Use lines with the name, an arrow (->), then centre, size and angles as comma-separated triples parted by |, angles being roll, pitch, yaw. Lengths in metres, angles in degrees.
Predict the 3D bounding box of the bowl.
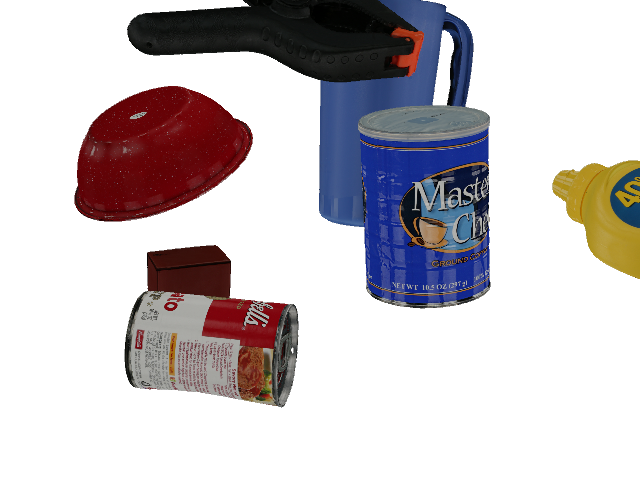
bowl -> -0.141, -0.083, 0.891 | 0.162, 0.055, 0.162 | -15, 32, 9

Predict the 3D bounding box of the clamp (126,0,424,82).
clamp -> -0.027, -0.129, 0.643 | 0.171, 0.120, 0.039 | 21, -37, 14

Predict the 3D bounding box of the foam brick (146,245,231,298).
foam brick -> -0.136, 0.040, 1.101 | 0.078, 0.051, 0.053 | -6, 20, -19

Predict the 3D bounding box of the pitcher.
pitcher -> 0.070, -0.139, 1.148 | 0.149, 0.243, 0.144 | 8, 10, 25

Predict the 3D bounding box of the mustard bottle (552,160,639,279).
mustard bottle -> 0.224, -0.006, 0.659 | 0.096, 0.058, 0.192 | -29, 38, -30

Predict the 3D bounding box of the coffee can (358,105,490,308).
coffee can -> 0.084, -0.030, 0.854 | 0.103, 0.140, 0.103 | -3, 18, 1

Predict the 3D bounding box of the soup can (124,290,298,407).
soup can -> -0.071, 0.071, 0.708 | 0.102, 0.068, 0.068 | 5, 1, 10
